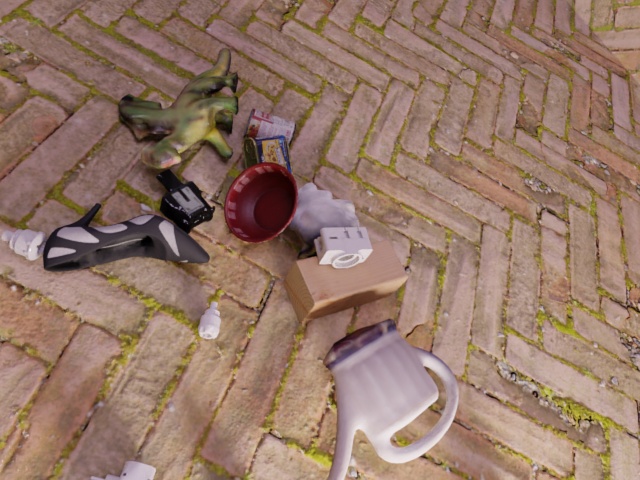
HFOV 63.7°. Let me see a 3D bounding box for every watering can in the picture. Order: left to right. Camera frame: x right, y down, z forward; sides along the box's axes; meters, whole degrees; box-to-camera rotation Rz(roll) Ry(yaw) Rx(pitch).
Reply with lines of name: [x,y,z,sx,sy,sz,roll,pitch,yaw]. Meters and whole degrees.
watering can: [0.082,0.267,0.851,0.351,0.102,0.227,-22,67,-32]

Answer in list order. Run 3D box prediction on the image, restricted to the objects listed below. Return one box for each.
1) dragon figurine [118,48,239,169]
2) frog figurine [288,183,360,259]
dragon figurine: [-0.295,-0.286,1.080,0.243,0.119,0.420,-1,49,-14]
frog figurine: [0.003,-0.052,1.026,0.137,0.121,0.162,-14,70,5]
